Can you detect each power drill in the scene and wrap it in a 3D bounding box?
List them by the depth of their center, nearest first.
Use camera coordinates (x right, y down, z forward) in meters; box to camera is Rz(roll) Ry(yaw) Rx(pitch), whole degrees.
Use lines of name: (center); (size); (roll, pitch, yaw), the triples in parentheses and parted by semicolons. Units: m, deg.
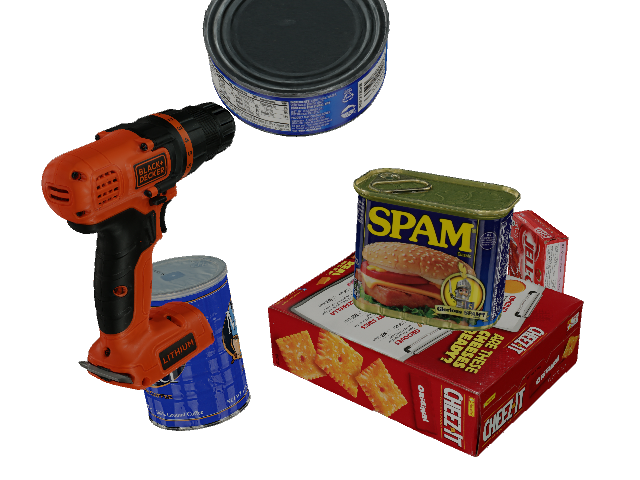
power drill: (-0.122, 0.000, 0.789); (0.057, 0.188, 0.184); (12, 26, 32)

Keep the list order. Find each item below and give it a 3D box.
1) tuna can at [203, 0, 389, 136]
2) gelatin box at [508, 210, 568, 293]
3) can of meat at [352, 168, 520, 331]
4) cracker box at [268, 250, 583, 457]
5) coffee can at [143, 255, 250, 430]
tuna can: (-0.011, -0.091, 0.501); (0.086, 0.086, 0.034); (0, -32, 2)
gelatin box: (0.229, 0.022, 1.134); (0.030, 0.089, 0.073); (-11, 29, -16)
can of meat: (0.071, 0.006, 0.682); (0.102, 0.084, 0.057); (11, 22, 22)
cracker box: (0.088, 0.081, 0.909); (0.214, 0.072, 0.163); (20, 37, 36)
coffee can: (-0.129, 0.097, 1.031); (0.103, 0.140, 0.103); (-8, 18, 2)
